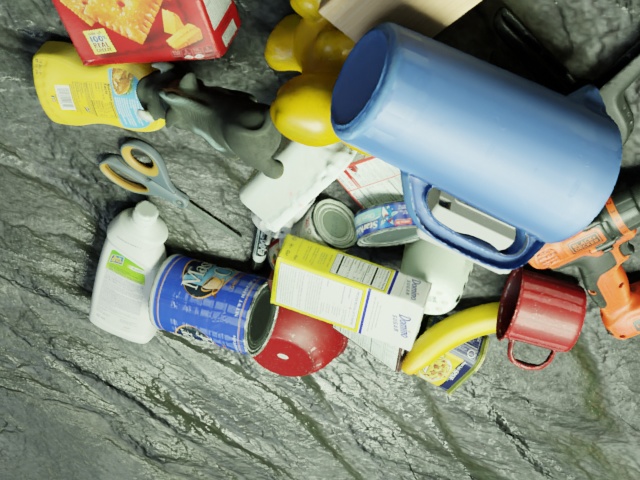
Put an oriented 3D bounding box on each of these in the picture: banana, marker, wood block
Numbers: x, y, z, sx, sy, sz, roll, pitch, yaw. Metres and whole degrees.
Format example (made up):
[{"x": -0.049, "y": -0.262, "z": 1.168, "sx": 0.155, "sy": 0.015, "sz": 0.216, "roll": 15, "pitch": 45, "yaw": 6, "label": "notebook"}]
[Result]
[{"x": 0.192, "y": 0.113, "z": 1.301, "sx": 0.198, "sy": 0.069, "sz": 0.037, "roll": -12, "pitch": 147, "yaw": 9, "label": "banana"}, {"x": -0.073, "y": 0.003, "z": 1.341, "sx": 0.020, "sy": 0.020, "sz": 0.121, "roll": 18, "pitch": 141, "yaw": 2, "label": "marker"}, {"x": 0.103, "y": -0.249, "z": 0.910, "sx": 0.090, "sy": 0.090, "sz": 0.207, "roll": 36, "pitch": 138, "yaw": -20, "label": "wood block"}]

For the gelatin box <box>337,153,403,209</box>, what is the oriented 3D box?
[{"x": 0.067, "y": -0.073, "z": 1.181, "sx": 0.089, "sy": 0.030, "sz": 0.073, "roll": -17, "pitch": 130, "yaw": 37, "label": "gelatin box"}]

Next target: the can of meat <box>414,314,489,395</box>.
[{"x": 0.156, "y": 0.145, "z": 1.379, "sx": 0.084, "sy": 0.057, "sz": 0.102, "roll": 27, "pitch": 140, "yaw": -5, "label": "can of meat"}]

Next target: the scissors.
[{"x": -0.173, "y": -0.063, "z": 1.308, "sx": 0.201, "sy": 0.016, "sz": 0.096, "roll": 24, "pitch": 142, "yaw": -5, "label": "scissors"}]

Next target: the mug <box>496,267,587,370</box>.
[{"x": 0.254, "y": 0.094, "z": 1.236, "sx": 0.081, "sy": 0.117, "sz": 0.093, "roll": 15, "pitch": 174, "yaw": -2, "label": "mug"}]

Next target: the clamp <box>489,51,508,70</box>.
[{"x": 0.171, "y": -0.123, "z": 1.064, "sx": 0.171, "sy": 0.039, "sz": 0.120, "roll": 37, "pitch": 155, "yaw": -28, "label": "clamp"}]

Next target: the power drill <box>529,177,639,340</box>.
[{"x": 0.332, "y": 0.016, "z": 1.137, "sx": 0.185, "sy": 0.057, "sz": 0.187, "roll": -26, "pitch": 126, "yaw": 25, "label": "power drill"}]

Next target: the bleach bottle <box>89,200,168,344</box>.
[{"x": -0.244, "y": 0.038, "z": 1.423, "sx": 0.102, "sy": 0.068, "sz": 0.251, "roll": 22, "pitch": 139, "yaw": -4, "label": "bleach bottle"}]

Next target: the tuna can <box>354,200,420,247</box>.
[{"x": 0.082, "y": -0.018, "z": 1.203, "sx": 0.086, "sy": 0.034, "sz": 0.086, "roll": -8, "pitch": 168, "yaw": -2, "label": "tuna can"}]

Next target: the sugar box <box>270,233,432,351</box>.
[{"x": 0.034, "y": 0.060, "z": 1.225, "sx": 0.176, "sy": 0.048, "sz": 0.093, "roll": 17, "pitch": 142, "yaw": 6, "label": "sugar box"}]

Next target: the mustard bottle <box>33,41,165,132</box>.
[{"x": -0.214, "y": -0.165, "z": 1.171, "sx": 0.192, "sy": 0.058, "sz": 0.096, "roll": 8, "pitch": 133, "yaw": 16, "label": "mustard bottle"}]

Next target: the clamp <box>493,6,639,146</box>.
[{"x": 0.242, "y": -0.140, "z": 1.020, "sx": 0.165, "sy": 0.036, "sz": 0.210, "roll": 11, "pitch": 141, "yaw": 13, "label": "clamp"}]

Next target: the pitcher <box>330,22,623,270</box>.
[{"x": 0.131, "y": -0.086, "z": 0.941, "sx": 0.242, "sy": 0.149, "sz": 0.145, "roll": 21, "pitch": 141, "yaw": -24, "label": "pitcher"}]

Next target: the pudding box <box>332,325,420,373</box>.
[{"x": 0.070, "y": 0.101, "z": 1.340, "sx": 0.114, "sy": 0.039, "sz": 0.090, "roll": 35, "pitch": 142, "yaw": 27, "label": "pudding box"}]

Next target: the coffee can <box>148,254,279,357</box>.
[{"x": -0.136, "y": 0.084, "z": 1.383, "sx": 0.140, "sy": 0.102, "sz": 0.103, "roll": 14, "pitch": 142, "yaw": 18, "label": "coffee can"}]

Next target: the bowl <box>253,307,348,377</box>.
[{"x": -0.045, "y": 0.139, "z": 1.461, "sx": 0.162, "sy": 0.055, "sz": 0.162, "roll": 12, "pitch": 141, "yaw": 10, "label": "bowl"}]

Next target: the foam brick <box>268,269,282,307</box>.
[{"x": -0.021, "y": 0.053, "z": 1.350, "sx": 0.078, "sy": 0.051, "sz": 0.053, "roll": 7, "pitch": 140, "yaw": 17, "label": "foam brick"}]

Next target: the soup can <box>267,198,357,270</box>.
[{"x": -0.008, "y": 0.002, "z": 1.272, "sx": 0.068, "sy": 0.068, "sz": 0.102, "roll": 34, "pitch": 139, "yaw": -17, "label": "soup can"}]

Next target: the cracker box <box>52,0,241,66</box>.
[{"x": -0.188, "y": -0.271, "z": 1.023, "sx": 0.164, "sy": 0.072, "sz": 0.213, "roll": 2, "pitch": 137, "yaw": 21, "label": "cracker box"}]
